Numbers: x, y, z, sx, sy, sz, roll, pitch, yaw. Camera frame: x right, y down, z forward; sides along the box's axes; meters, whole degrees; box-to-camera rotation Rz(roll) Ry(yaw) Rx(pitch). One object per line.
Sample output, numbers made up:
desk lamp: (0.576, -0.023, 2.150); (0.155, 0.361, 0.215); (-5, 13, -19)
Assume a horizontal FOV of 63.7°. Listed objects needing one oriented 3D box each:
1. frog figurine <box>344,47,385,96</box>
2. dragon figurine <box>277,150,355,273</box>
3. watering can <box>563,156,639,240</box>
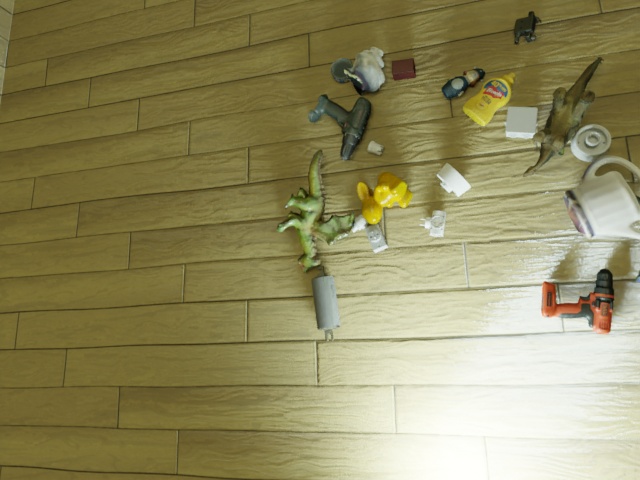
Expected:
frog figurine: (0.180, -0.604, 1.809); (0.136, 0.123, 0.160); (45, 84, -12)
dragon figurine: (0.005, -0.088, 1.745); (0.244, 0.121, 0.411); (24, 87, 14)
watering can: (0.844, -0.070, 1.464); (0.222, 0.103, 0.353); (-26, 70, 21)
